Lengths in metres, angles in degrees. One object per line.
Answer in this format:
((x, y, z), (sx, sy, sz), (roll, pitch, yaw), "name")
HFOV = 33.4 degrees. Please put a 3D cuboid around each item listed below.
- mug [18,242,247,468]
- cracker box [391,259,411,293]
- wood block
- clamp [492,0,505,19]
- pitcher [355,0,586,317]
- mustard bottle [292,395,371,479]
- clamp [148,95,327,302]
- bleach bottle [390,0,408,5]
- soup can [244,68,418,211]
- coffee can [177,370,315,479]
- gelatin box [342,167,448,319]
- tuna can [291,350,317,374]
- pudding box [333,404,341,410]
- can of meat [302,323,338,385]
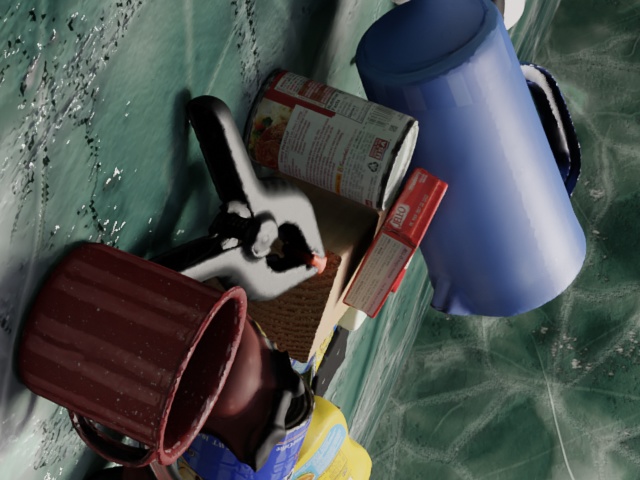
((-0.095, 0.061, 0.528), (0.093, 0.081, 0.117), (-51, 160, -58), "mug")
((0.102, -0.061, 1.289), (0.164, 0.072, 0.213), (73, 41, -73), "cracker box")
((-0.006, 0.001, 0.827), (0.205, 0.090, 0.091), (-47, 156, -64), "wood block")
((0.140, -0.287, 0.872), (0.210, 0.036, 0.164), (57, 50, -41), "clamp")
((0.122, -0.072, 0.825), (0.149, 0.145, 0.242), (-86, 156, -47), "pitcher")
((-0.013, 0.194, 0.968), (0.096, 0.058, 0.191), (-47, 145, -15), "mustard bottle")
((-0.045, -0.016, 0.637), (0.171, 0.039, 0.120), (9, 106, -59), "clamp")
((0.070, -0.223, 0.833), (0.250, 0.068, 0.102), (1, 111, -81), "bleach bottle")
((0.008, -0.068, 0.724), (0.068, 0.102, 0.068), (22, 89, -79), "soup can")
((-0.070, 0.167, 0.806), (0.102, 0.103, 0.140), (-48, 157, -61), "coffee can")
((0.053, 0.002, 0.762), (0.073, 0.030, 0.089), (-58, 175, -43), "gelatin box")
((-0.029, 0.069, 0.886), (0.086, 0.033, 0.086), (-178, -90, -71), "tuna can")
((-0.030, 0.194, 1.090), (0.113, 0.090, 0.039), (97, 20, -52), "pudding box")
((-0.019, 0.089, 1.029), (0.102, 0.057, 0.084), (95, 18, -57), "can of meat")
